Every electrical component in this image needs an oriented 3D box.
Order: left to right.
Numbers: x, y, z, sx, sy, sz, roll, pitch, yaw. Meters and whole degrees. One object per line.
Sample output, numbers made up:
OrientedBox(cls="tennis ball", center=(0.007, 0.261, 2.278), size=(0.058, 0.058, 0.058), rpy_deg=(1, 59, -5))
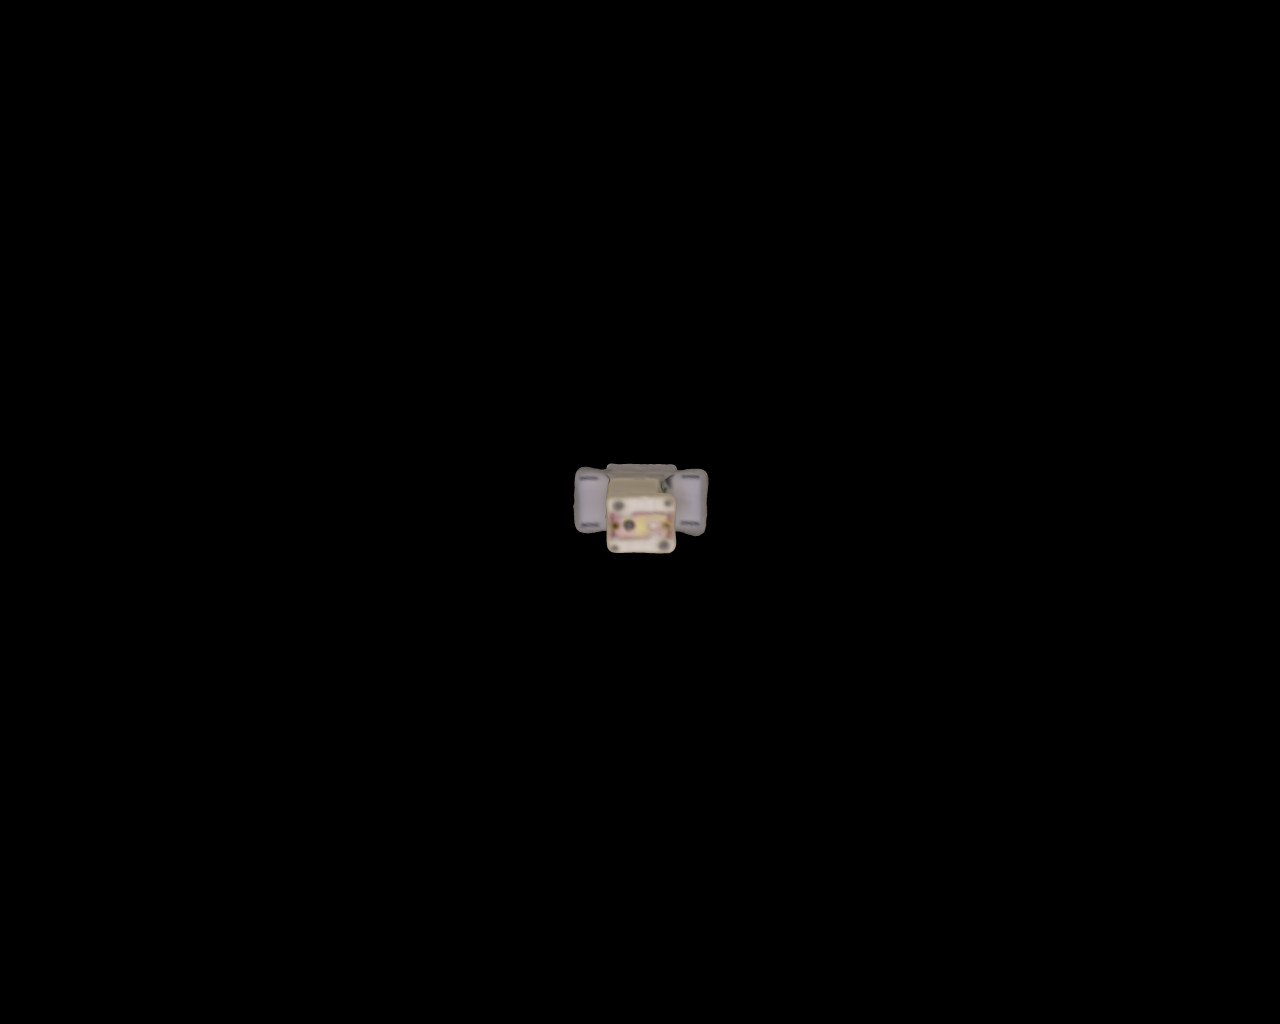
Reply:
OrientedBox(cls="electrical component", center=(0.001, -0.003, 0.650), size=(0.081, 0.042, 0.064), rpy_deg=(0, 21, 0))
